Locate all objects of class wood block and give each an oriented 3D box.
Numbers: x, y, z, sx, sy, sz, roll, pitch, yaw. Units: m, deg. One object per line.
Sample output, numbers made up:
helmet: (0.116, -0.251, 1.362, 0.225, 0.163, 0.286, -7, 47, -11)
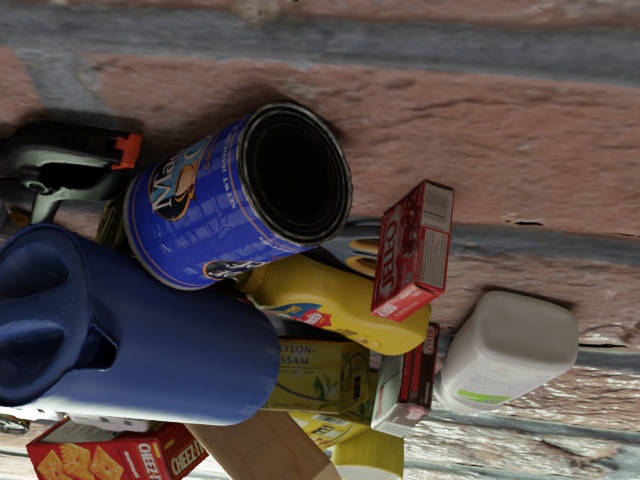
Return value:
wood block: (-0.080, 0.203, 1.135, 0.206, 0.090, 0.091, 44, 167, 26)

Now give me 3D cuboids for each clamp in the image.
clamp: (-0.226, -0.060, 0.829, 0.210, 0.036, 0.164, -10, 149, 41)

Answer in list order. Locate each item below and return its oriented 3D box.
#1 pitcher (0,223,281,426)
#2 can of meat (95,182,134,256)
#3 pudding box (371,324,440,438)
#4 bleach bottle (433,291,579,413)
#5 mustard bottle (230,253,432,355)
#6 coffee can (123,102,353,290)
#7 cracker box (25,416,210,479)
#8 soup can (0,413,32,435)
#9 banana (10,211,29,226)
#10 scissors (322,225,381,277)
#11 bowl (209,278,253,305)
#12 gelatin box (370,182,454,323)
pitcher: (-0.150, 0.076, 0.846, 0.145, 0.149, 0.242, -32, 149, 25)
can of meat: (-0.134, -0.003, 0.881, 0.083, 0.057, 0.102, 16, 165, -20)
pudding box: (0.087, 0.142, 1.083, 0.039, 0.090, 0.114, 14, 155, -7)
bleach bottle: (0.162, 0.126, 1.059, 0.102, 0.068, 0.251, 13, 156, -7)
mustard bottle: (-0.002, 0.049, 0.955, 0.191, 0.058, 0.096, 22, 164, -24)
coffee can: (-0.061, -0.028, 0.765, 0.102, 0.103, 0.141, 28, 148, -34)
cracker box: (-0.220, 0.235, 1.291, 0.214, 0.164, 0.072, -8, 105, 32)
soup can: (-0.371, 0.176, 1.285, 0.068, 0.102, 0.068, 7, 155, 3)
banana: (-0.249, 0.066, 0.986, 0.069, 0.037, 0.198, 4, 117, 6)
scissors: (-0.006, 0.001, 0.908, 0.202, 0.016, 0.096, 8, 155, 6)
bowl: (-0.137, 0.060, 1.001, 0.162, 0.055, 0.162, -6, 149, -4)
gelatin box: (0.069, 0.010, 0.816, 0.030, 0.089, 0.073, 18, 153, -17)
